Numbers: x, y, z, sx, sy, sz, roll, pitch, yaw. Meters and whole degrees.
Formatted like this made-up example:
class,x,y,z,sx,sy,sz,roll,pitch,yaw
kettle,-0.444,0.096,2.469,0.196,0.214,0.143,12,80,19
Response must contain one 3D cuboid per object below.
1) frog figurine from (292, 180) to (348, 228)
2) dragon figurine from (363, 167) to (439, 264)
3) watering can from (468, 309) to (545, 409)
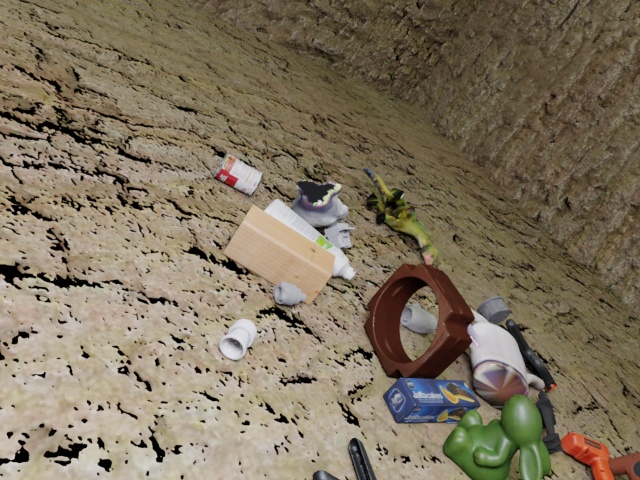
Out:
class,x,y,z,sx,sy,sz,roll,pitch,yaw
frog figurine,0.004,-0.066,1.307,0.137,0.156,0.126,-10,47,3
dragon figurine,0.276,-0.074,1.682,0.239,0.121,0.420,38,21,-37
watering can,0.439,0.303,1.204,0.345,0.102,0.229,43,28,-14
